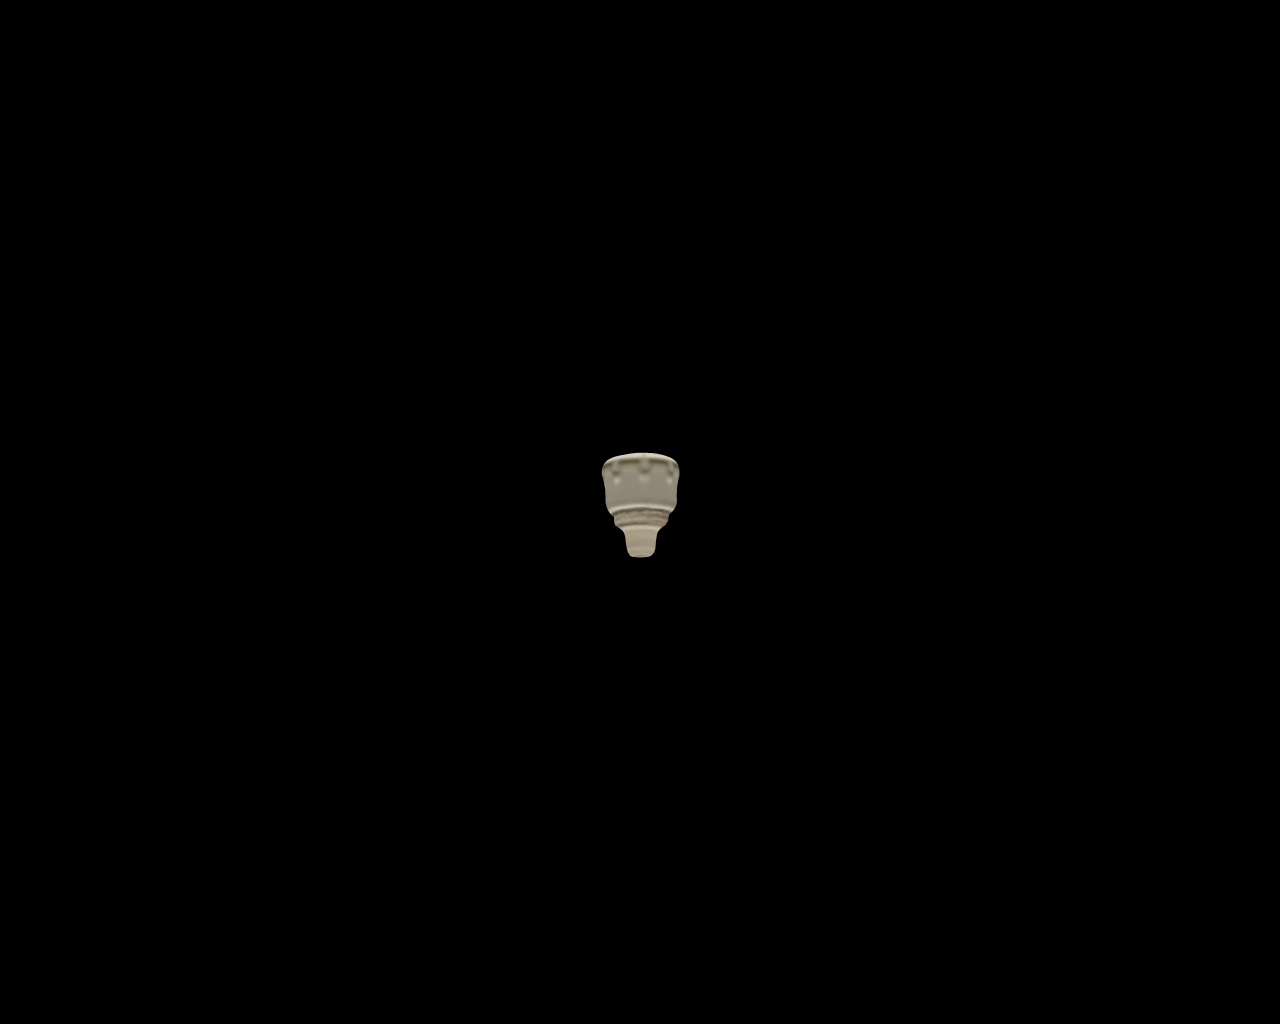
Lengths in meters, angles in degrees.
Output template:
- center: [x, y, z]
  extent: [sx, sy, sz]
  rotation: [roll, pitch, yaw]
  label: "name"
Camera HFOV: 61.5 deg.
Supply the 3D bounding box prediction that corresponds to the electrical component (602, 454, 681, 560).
- center: [0.001, -0.003, 0.650]
  extent: [0.048, 0.062, 0.048]
  rotation: [0, -9, 0]
  label: "electrical component"
